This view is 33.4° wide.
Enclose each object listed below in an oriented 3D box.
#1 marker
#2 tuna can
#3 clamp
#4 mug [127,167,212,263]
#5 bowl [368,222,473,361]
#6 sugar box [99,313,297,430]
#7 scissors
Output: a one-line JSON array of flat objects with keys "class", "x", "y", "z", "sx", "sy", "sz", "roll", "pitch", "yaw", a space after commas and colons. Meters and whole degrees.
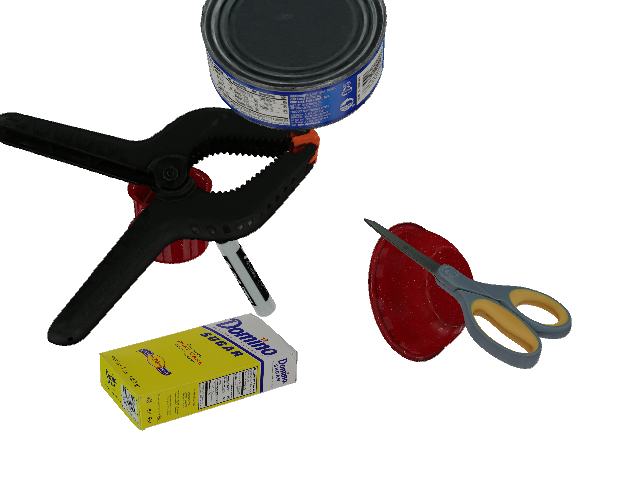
[{"class": "marker", "x": -0.068, "y": 0.020, "z": 0.901, "sx": 0.020, "sy": 0.020, "sz": 0.121, "roll": 0, "pitch": -43, "yaw": 28}, {"class": "tuna can", "x": -0.012, "y": -0.094, "z": 0.503, "sx": 0.086, "sy": 0.086, "sz": 0.034, "roll": 0, "pitch": -32, "yaw": 2}, {"class": "clamp", "x": -0.098, "y": -0.025, "z": 0.686, "sx": 0.209, "sy": 0.164, "sz": 0.036, "roll": -11, "pitch": -22, "yaw": -10}, {"class": "mug", "x": -0.173, "y": -0.022, "z": 1.190, "sx": 0.093, "sy": 0.081, "sz": 0.117, "roll": 19, "pitch": 39, "yaw": 23}, {"class": "bowl", "x": 0.127, "y": 0.055, "z": 1.209, "sx": 0.055, "sy": 0.162, "sz": 0.161, "roll": -11, "pitch": -8, "yaw": 42}, {"class": "sugar box", "x": -0.120, "y": 0.127, "z": 1.065, "sx": 0.175, "sy": 0.048, "sz": 0.093, "roll": -16, "pitch": 32, "yaw": -30}, {"class": "scissors", "x": 0.124, "y": 0.031, "z": 0.866, "sx": 0.096, "sy": 0.016, "sz": 0.202, "roll": -10, "pitch": 39, "yaw": -27}]
